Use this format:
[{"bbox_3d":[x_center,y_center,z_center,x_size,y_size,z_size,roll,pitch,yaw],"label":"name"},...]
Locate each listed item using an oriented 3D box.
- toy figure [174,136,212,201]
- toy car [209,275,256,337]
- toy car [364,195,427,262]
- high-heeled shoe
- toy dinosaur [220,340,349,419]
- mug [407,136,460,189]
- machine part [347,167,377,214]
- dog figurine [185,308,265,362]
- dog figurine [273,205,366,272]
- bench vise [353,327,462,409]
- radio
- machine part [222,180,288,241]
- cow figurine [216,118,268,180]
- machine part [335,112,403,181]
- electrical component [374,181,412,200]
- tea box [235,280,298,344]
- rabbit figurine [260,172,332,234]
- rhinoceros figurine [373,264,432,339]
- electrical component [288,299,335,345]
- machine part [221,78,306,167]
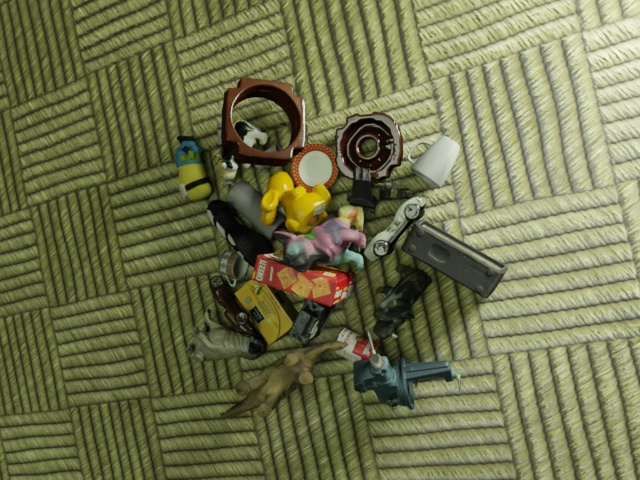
[{"bbox_3d":[-0.352,-0.196,1.482,0.089,0.082,0.180,-7,88,23],"label":"toy figure"},{"bbox_3d":[-0.235,0.179,1.426,0.053,0.089,0.202,-31,58,-16],"label":"toy car"},{"bbox_3d":[0.183,-0.029,1.287,0.056,0.073,0.201,42,106,13],"label":"toy car"},{"bbox_3d":[-0.223,-0.002,1.444,0.248,0.086,0.145,62,149,-2],"label":"high-heeled shoe"},{"bbox_3d":[-0.116,0.363,1.357,0.471,0.198,0.105,-33,82,20],"label":"toy dinosaur"},{"bbox_3d":[0.266,-0.190,1.250,0.110,0.080,0.107,40,94,22],"label":"mug"},{"bbox_3d":[0.100,-0.117,1.292,0.084,0.138,0.039,22,58,16],"label":"machine part"},{"bbox_3d":[-0.258,0.300,1.472,0.191,0.121,0.172,27,138,0],"label":"dog figurine"},{"bbox_3d":[-0.003,-0.004,1.279,0.219,0.192,0.108,2,138,-4],"label":"dog figurine"},{"bbox_3d":[0.204,0.312,1.247,0.241,0.129,0.223,-11,127,13],"label":"bench vise"},{"bbox_3d":[0.302,0.039,1.214,0.230,0.131,0.073,30,104,17],"label":"radio"},{"bbox_3d":[-0.162,-0.078,1.417,0.243,0.079,0.079,41,106,15],"label":"machine part"},{"bbox_3d":[-0.223,-0.235,1.414,0.167,0.098,0.068,-52,48,14],"label":"cow figurine"},{"bbox_3d":[0.120,-0.225,1.311,0.180,0.056,0.179,1,93,20],"label":"machine part"},{"bbox_3d":[0.171,-0.118,1.280,0.078,0.102,0.045,-5,96,-3],"label":"electrical component"},{"bbox_3d":[-0.135,0.178,1.425,0.098,0.068,0.169,-41,79,18],"label":"tea box"},{"bbox_3d":[-0.078,-0.095,1.346,0.162,0.121,0.173,-33,67,-18],"label":"rabbit figurine"},{"bbox_3d":[0.188,0.148,1.283,0.190,0.112,0.073,-55,43,0],"label":"rhinoceros figurine"},{"bbox_3d":[-0.021,0.195,1.346,0.058,0.134,0.114,29,101,16],"label":"electrical component"},{"bbox_3d":[-0.141,-0.289,1.335,0.201,0.087,0.201,2,80,-18],"label":"machine part"}]
